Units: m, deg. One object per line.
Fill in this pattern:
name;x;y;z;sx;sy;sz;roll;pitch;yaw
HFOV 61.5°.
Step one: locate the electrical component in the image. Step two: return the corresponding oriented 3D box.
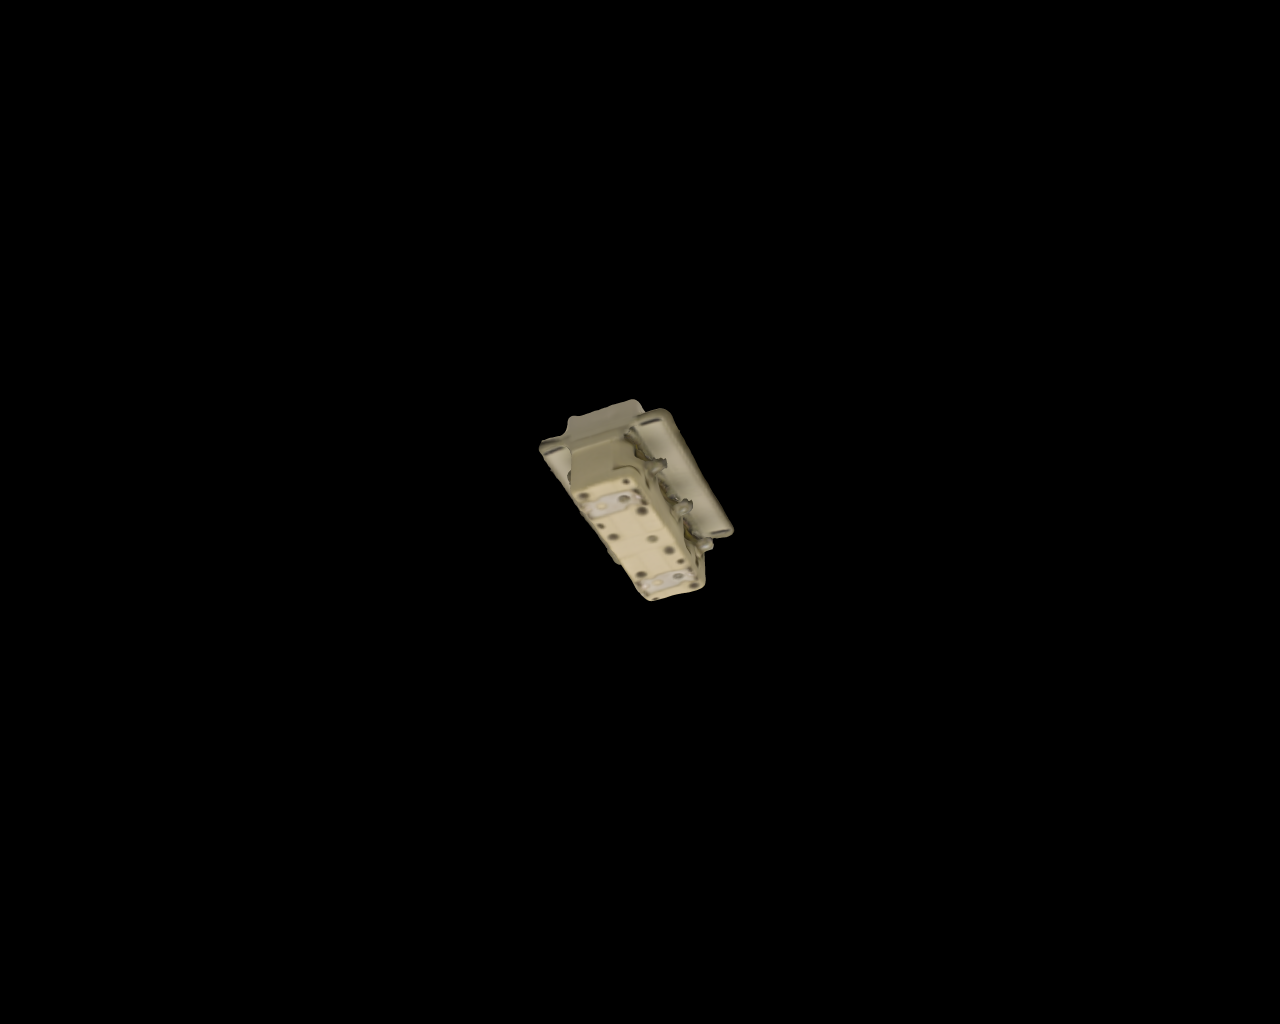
electrical component;0.001;-0.003;0.650;0.079;0.063;0.121;-14;-42;17
